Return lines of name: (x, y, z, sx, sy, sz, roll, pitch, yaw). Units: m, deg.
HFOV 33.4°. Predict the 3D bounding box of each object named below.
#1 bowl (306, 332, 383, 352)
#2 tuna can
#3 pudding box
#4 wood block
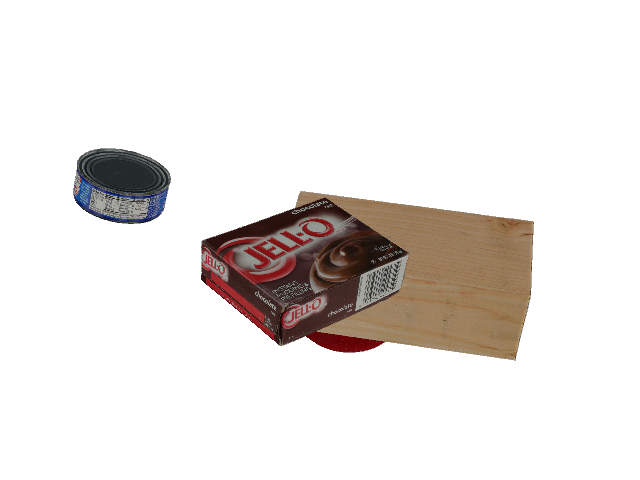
bowl: (0.031, 0.077, 1.184, 0.162, 0.055, 0.162, 0, 28, 0)
tuna can: (-0.182, -0.050, 0.979, 0.086, 0.034, 0.086, 13, 28, -7)
pudding box: (-0.011, 0.018, 0.723, 0.113, 0.039, 0.090, -19, 41, -37)
wood block: (0.074, 0.030, 0.930, 0.206, 0.090, 0.090, 8, 45, 6)
